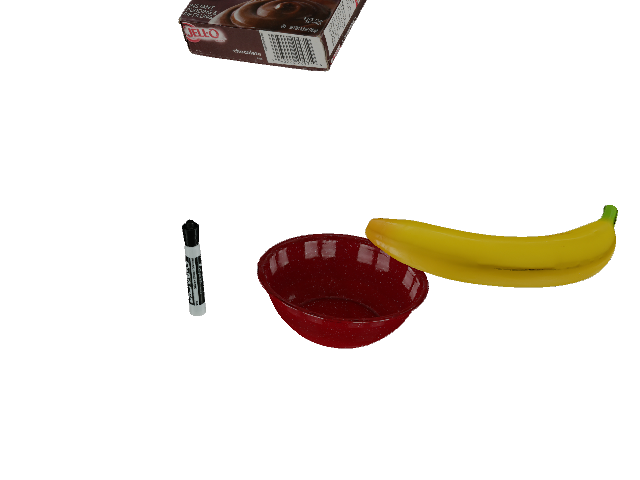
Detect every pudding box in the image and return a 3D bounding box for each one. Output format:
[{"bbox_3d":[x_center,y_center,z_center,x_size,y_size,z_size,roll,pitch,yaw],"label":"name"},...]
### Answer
[{"bbox_3d":[-0.031,-0.168,0.763,0.114,0.090,0.039,12,-35,19],"label":"pudding box"}]

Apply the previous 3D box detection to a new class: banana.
[{"bbox_3d":[0.134,0.007,0.775,0.197,0.037,0.069,-2,30,-11],"label":"banana"}]

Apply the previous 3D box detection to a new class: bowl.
[{"bbox_3d":[0.019,0.054,1.009,0.162,0.055,0.162,5,29,-3],"label":"bowl"}]

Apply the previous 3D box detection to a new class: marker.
[{"bbox_3d":[-0.142,0.031,1.199,0.020,0.121,0.020,-1,31,0],"label":"marker"}]
